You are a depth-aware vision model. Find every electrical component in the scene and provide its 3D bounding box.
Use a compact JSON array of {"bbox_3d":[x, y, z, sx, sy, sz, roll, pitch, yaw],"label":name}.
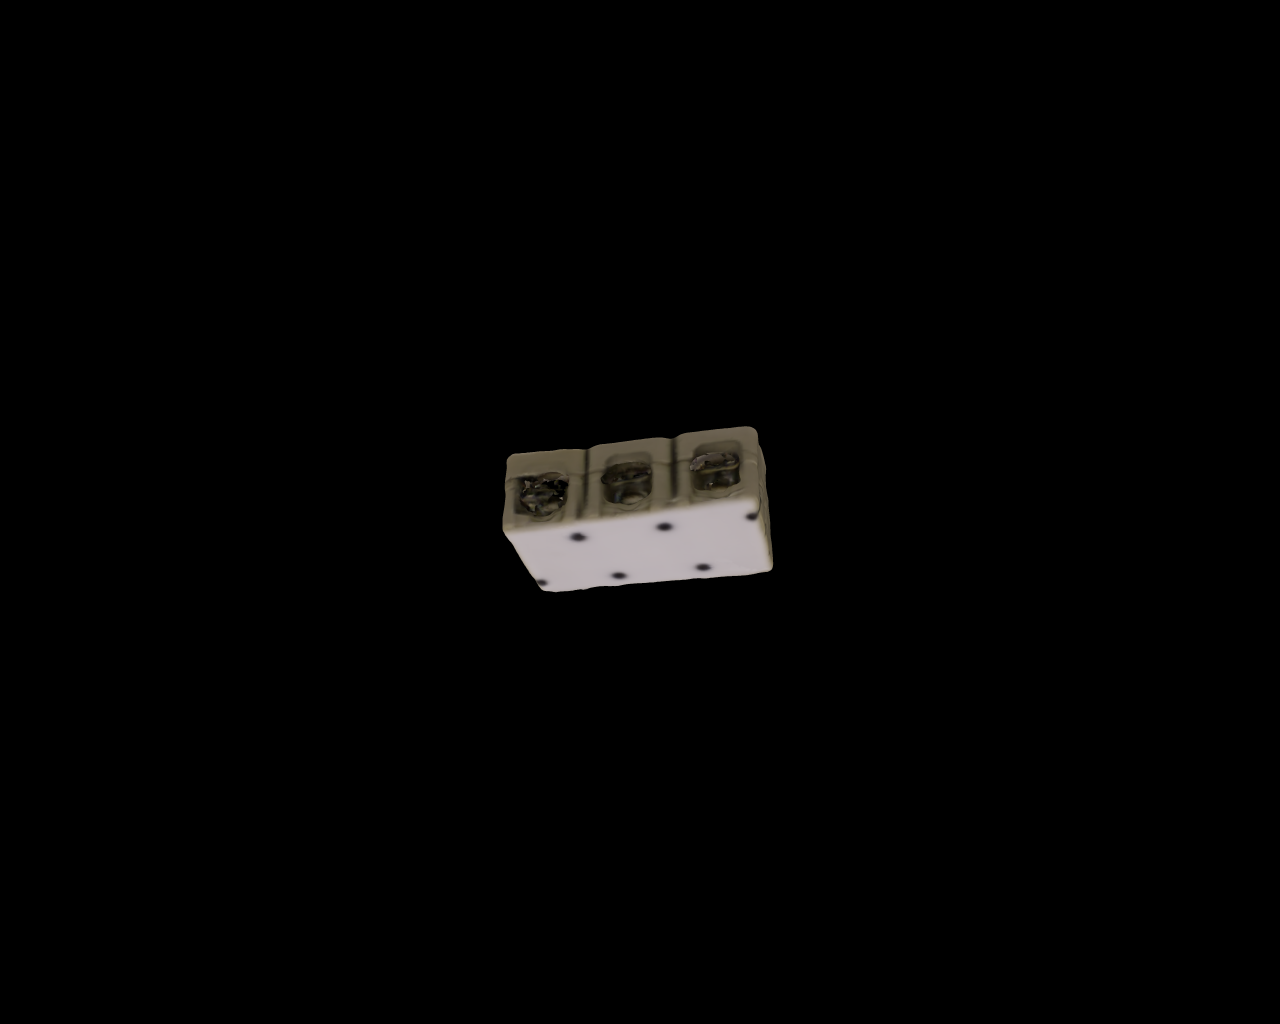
[{"bbox_3d":[0.001,-0.003,0.650,0.150,0.062,0.089,-6,-32,9],"label":"electrical component"}]
